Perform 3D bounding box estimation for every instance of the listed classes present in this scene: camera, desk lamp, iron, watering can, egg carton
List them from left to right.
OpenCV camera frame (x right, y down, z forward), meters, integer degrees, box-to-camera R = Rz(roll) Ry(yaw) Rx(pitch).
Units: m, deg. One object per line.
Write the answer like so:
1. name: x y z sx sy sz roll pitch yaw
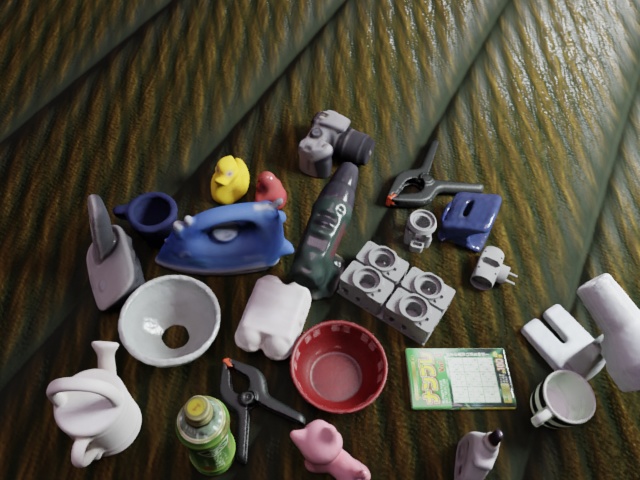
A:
1. watering can: -0.331 0.233 0.832 0.101 0.194 0.172 -15 58 -14
2. iron: -0.180 -0.015 1.047 0.258 0.141 0.118 -10 57 -11
3. egg carton: -0.079 0.134 0.996 0.107 0.069 0.150 14 56 6
4. camera: 0.040 -0.205 1.220 0.136 0.101 0.143 22 57 11
5. desk lamp: 0.459 0.161 0.932 0.118 0.213 0.202 -28 62 -21

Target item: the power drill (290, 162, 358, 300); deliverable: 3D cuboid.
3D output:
1. power drill: 0.009 0.004 1.008 0.075 0.208 0.230 17 56 8

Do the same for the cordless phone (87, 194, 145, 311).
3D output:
1. cordless phone: -0.366 0.022 0.980 0.094 0.185 0.147 -20 59 -17

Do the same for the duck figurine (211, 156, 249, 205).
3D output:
1. duck figurine: -0.185 -0.135 1.163 0.077 0.086 0.104 18 56 8

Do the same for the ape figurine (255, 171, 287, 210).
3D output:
1. ape figurine: -0.104 -0.103 1.144 0.076 0.092 0.078 30 59 16

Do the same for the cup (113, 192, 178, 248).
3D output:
1. cup: -0.322 -0.029 1.074 0.117 0.095 0.091 4 55 -2

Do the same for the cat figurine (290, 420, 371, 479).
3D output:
1. cat figurine: 0.018 0.317 0.848 0.127 0.118 0.067 34 60 18

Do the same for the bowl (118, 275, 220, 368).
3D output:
1. bowl: -0.249 0.147 0.970 0.167 0.075 0.167 2 55 -3

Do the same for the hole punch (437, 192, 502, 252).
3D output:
1. hole punch: 0.295 -0.045 1.136 0.101 0.091 0.109 23 57 12

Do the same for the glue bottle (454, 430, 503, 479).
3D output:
1. glue bottle: 0.235 0.310 0.836 0.037 0.173 0.078 14 56 6
